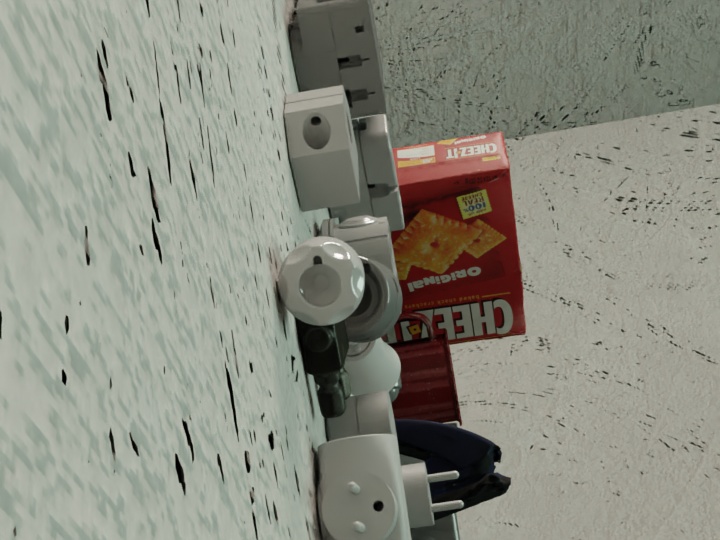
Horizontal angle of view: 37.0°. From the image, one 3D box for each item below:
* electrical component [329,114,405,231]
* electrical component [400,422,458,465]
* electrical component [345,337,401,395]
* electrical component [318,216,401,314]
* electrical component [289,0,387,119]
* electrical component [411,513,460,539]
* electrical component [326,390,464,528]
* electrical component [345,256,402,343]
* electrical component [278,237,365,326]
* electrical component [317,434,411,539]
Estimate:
[{"bbox_3d":[0.001,-0.078,0.908,0.053,0.059,0.095,-93,173,-56],"label":"electrical component"},{"bbox_3d":[0.061,0.174,1.058,0.079,0.077,0.044,-43,124,-86],"label":"electrical component"},{"bbox_3d":[0.001,0.057,0.739,0.065,0.044,0.044,64,17,-61],"label":"electrical component"},{"bbox_3d":[0.000,0.000,0.775,0.080,0.051,0.080,-9,90,-86],"label":"electrical component"},{"bbox_3d":[-0.018,-0.183,0.867,0.150,0.062,0.089,-91,171,-65],"label":"electrical component"},{"bbox_3d":[0.063,0.251,1.028,0.096,0.062,0.061,62,19,-78],"label":"electrical component"},{"bbox_3d":[0.023,0.134,0.634,0.052,0.074,0.138,76,6,-53],"label":"electrical component"},{"bbox_3d":[-0.003,0.017,0.678,0.047,0.055,0.055,34,47,-80],"label":"electrical component"},{"bbox_3d":[-0.019,0.004,0.555,0.062,0.043,0.043,-80,160,-82],"label":"electrical component"},{"bbox_3d":[0.001,0.124,0.551,0.079,0.044,0.077,68,13,-73],"label":"electrical component"}]
